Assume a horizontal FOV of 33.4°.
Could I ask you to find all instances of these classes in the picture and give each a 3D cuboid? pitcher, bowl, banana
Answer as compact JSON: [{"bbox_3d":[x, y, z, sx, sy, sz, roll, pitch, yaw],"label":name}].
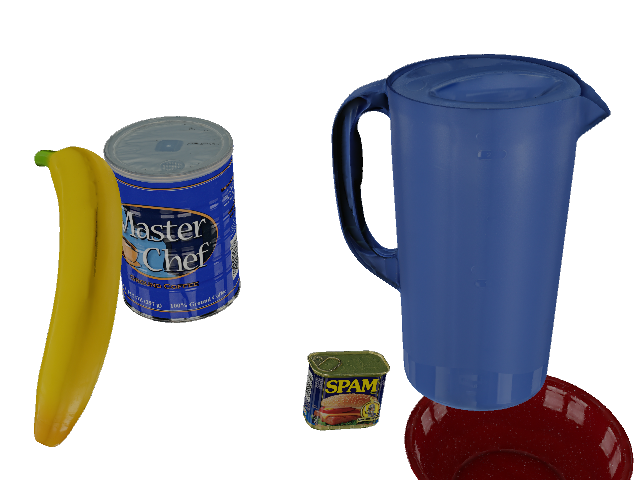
[{"bbox_3d":[0.103,-0.006,0.767,0.144,0.243,0.149,-16,28,-29],"label":"pitcher"},{"bbox_3d":[0.141,0.166,0.778,0.162,0.055,0.162,-1,35,0],"label":"bowl"},{"bbox_3d":[-0.142,0.018,0.628,0.037,0.198,0.070,13,-34,-32],"label":"banana"}]

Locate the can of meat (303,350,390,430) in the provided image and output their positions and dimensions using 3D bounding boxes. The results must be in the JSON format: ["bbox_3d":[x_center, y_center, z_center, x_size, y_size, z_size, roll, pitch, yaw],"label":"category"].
[{"bbox_3d":[0.031,0.190,1.353,0.102,0.084,0.057,0,23,-17],"label":"can of meat"}]

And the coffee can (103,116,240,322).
[{"bbox_3d":[-0.120,-0.018,0.884,0.103,0.140,0.103,0,33,0],"label":"coffee can"}]
